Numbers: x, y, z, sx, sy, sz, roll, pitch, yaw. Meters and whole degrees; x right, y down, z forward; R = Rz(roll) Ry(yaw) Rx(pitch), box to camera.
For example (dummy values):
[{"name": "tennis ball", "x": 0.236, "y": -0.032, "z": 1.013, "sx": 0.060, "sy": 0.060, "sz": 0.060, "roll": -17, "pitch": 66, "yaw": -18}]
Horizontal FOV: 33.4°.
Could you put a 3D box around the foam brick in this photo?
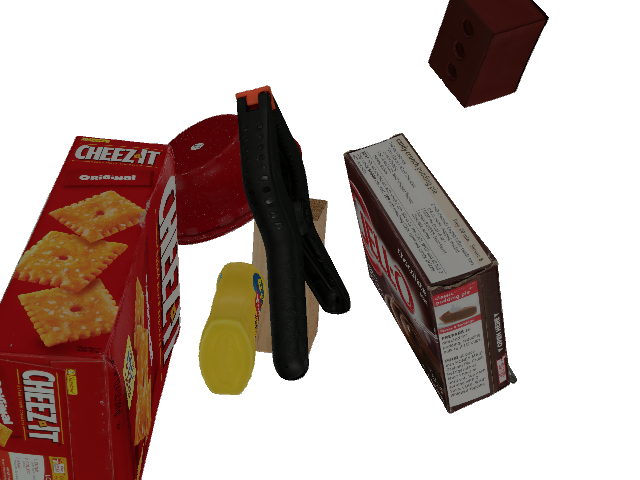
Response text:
[{"name": "foam brick", "x": 0.121, "y": -0.146, "z": 0.780, "sx": 0.051, "sy": 0.053, "sz": 0.078, "roll": -22, "pitch": -29, "yaw": -24}]

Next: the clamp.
[{"name": "clamp", "x": -0.022, "y": -0.013, "z": 0.818, "sx": 0.036, "sy": 0.210, "sz": 0.164, "roll": -11, "pitch": 4, "yaw": 15}]

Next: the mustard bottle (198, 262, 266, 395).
[{"name": "mustard bottle", "x": -0.093, "y": 0.079, "z": 1.174, "sx": 0.058, "sy": 0.096, "sz": 0.191, "roll": 2, "pitch": 27, "yaw": 2}]

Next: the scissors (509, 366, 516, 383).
[{"name": "scissors", "x": 0.110, "y": 0.063, "z": 1.022, "sx": 0.096, "sy": 0.016, "sz": 0.202, "roll": -7, "pitch": 45, "yaw": -9}]

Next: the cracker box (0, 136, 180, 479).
[{"name": "cracker box", "x": -0.131, "y": 0.061, "z": 0.634, "sx": 0.072, "sy": 0.164, "sz": 0.213, "roll": 5, "pitch": 34, "yaw": 0}]

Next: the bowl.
[{"name": "bowl", "x": -0.101, "y": -0.069, "z": 1.000, "sx": 0.162, "sy": 0.055, "sz": 0.162, "roll": -21, "pitch": 33, "yaw": 15}]

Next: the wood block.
[{"name": "wood block", "x": -0.047, "y": 0.048, "z": 1.501, "sx": 0.090, "sy": 0.206, "sz": 0.090, "roll": 7, "pitch": 22, "yaw": 6}]

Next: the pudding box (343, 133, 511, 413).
[{"name": "pudding box", "x": 0.052, "y": 0.014, "z": 0.531, "sx": 0.039, "sy": 0.090, "sz": 0.113, "roll": -23, "pitch": 43, "yaw": -8}]
